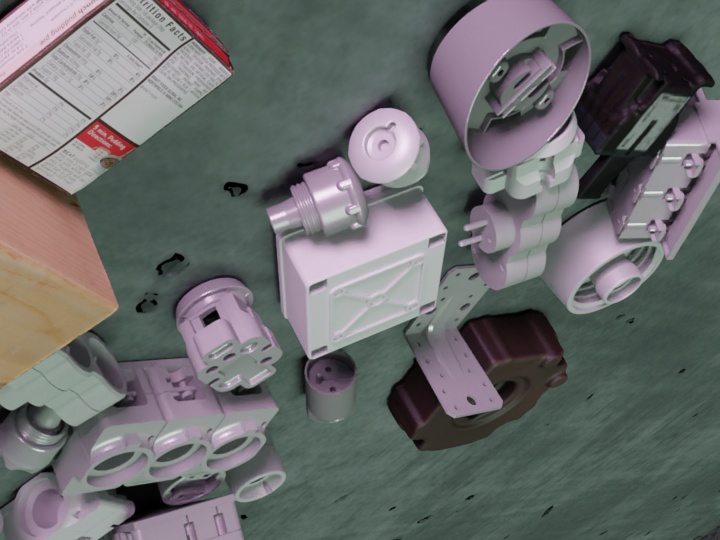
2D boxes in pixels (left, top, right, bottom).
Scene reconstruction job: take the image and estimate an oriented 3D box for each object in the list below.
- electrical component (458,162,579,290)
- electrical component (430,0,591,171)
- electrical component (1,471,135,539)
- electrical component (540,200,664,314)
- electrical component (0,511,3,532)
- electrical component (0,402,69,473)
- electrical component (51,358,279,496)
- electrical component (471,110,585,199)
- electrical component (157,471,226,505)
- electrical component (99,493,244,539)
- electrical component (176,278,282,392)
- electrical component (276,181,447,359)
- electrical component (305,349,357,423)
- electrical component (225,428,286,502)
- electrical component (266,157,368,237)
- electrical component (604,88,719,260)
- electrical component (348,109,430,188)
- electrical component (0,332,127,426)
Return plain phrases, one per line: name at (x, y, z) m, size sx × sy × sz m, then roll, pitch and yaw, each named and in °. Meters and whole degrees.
electrical component at (0.108, -0.035, 0.810) m, size 0.074 × 0.052 × 0.138 m, roll -18°, pitch 148°, yaw -21°
electrical component at (0.093, -0.117, 0.655) m, size 0.099 × 0.064 × 0.099 m, roll -22°, pitch 150°, yaw -13°
electrical component at (-0.237, 0.193, 0.859) m, size 0.089 × 0.050 × 0.056 m, roll -35°, pitch 151°, yaw 9°
electrical component at (0.216, -0.005, 0.945) m, size 0.108 × 0.060 × 0.108 m, roll -23°, pitch 151°, yaw -14°
electrical component at (-0.286, 0.171, 0.740) m, size 0.056 × 0.089 × 0.050 m, roll -29°, pitch 151°, yaw -1°
electrical component at (-0.223, 0.109, 0.747) m, size 0.043 × 0.043 × 0.062 m, roll 7°, pitch 134°, yaw -47°
electrical component at (-0.148, 0.118, 0.810) m, size 0.150 × 0.061 × 0.089 m, roll 0°, pitch 140°, yaw -42°
electrical component at (0.115, -0.089, 0.727) m, size 0.078 × 0.058 × 0.057 m, roll -23°, pitch 153°, yaw -9°
electrical component at (-0.146, 0.160, 0.894) m, size 0.055 × 0.047 × 0.055 m, roll -22°, pitch 150°, yaw -13°
electrical component at (-0.168, 0.239, 0.925) m, size 0.089 × 0.061 × 0.150 m, roll -11°, pitch 171°, yaw -31°
electrical component at (-0.094, 0.043, 0.746) m, size 0.058 × 0.057 × 0.078 m, roll -33°, pitch 151°, yaw 5°
electrical component at (0.000, 0.000, 0.764) m, size 0.109 × 0.056 × 0.108 m, roll -22°, pitch 150°, yaw -15°
electrical component at (-0.025, 0.105, 0.921) m, size 0.043 × 0.043 × 0.081 m, roll -22°, pitch 150°, yaw -15°
electrical component at (-0.098, 0.174, 0.959) m, size 0.055 × 0.047 × 0.055 m, roll -22°, pitch 150°, yaw -13°
electrical component at (-0.028, -0.041, 0.687) m, size 0.062 × 0.048 × 0.048 m, roll -20°, pitch 150°, yaw -4°
electrical component at (0.243, -0.075, 0.849) m, size 0.063 × 0.078 × 0.121 m, roll -1°, pitch 145°, yaw -9°
electrical component at (0.025, -0.073, 0.686) m, size 0.048 × 0.048 × 0.062 m, roll -38°, pitch 157°, yaw 15°
electrical component at (-0.212, 0.063, 0.675) m, size 0.074 × 0.052 × 0.138 m, roll -31°, pitch 151°, yaw 3°
